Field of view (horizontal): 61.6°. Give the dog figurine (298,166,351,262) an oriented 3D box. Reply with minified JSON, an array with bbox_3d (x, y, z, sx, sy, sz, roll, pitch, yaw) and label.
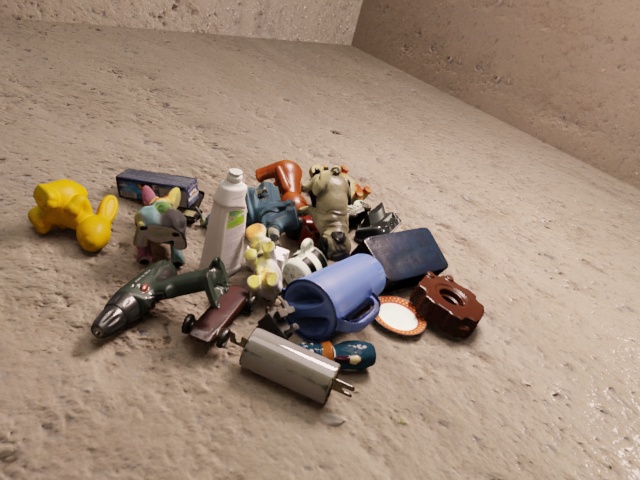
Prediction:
[{"bbox_3d":[0.037,-0.062,1.255,0.121,0.172,0.191,-6,36,-20],"label":"dog figurine"}]

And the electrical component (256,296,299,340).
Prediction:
[{"bbox_3d":[-0.082,0.159,1.040,0.078,0.102,0.045,49,45,8],"label":"electrical component"}]

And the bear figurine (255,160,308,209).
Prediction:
[{"bbox_3d":[-0.096,-0.120,1.491,0.120,0.132,0.196,30,46,-49],"label":"bear figurine"}]

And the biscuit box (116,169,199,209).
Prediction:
[{"bbox_3d":[-0.407,-0.131,1.345,0.203,0.059,0.063,11,34,14],"label":"biscuit box"}]

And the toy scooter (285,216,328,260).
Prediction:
[{"bbox_3d":[-0.003,-0.004,1.358,0.135,0.075,0.184,-3,38,-31],"label":"toy scooter"}]

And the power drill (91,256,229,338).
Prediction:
[{"bbox_3d":[-0.283,0.103,0.998,0.207,0.085,0.232,-15,20,13],"label":"power drill"}]

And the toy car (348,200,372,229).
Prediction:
[{"bbox_3d":[0.083,-0.062,1.468,0.056,0.073,0.202,35,24,14],"label":"toy car"}]

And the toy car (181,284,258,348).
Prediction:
[{"bbox_3d":[-0.193,0.146,1.043,0.089,0.053,0.202,22,27,5],"label":"toy car"}]

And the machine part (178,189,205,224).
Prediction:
[{"bbox_3d":[-0.333,-0.085,1.371,0.084,0.039,0.139,6,33,-1],"label":"machine part"}]

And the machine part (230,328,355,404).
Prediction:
[{"bbox_3d":[-0.053,0.223,0.959,0.243,0.079,0.079,21,31,10],"label":"machine part"}]

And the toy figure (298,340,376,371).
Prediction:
[{"bbox_3d":[0.030,0.219,1.024,0.154,0.064,0.058,3,68,-15],"label":"toy figure"}]

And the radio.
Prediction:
[{"bbox_3d":[0.202,0.049,1.333,0.229,0.073,0.131,-10,62,-35],"label":"radio"}]

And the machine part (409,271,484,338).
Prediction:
[{"bbox_3d":[0.297,0.147,1.249,0.179,0.056,0.179,20,28,-11],"label":"machine part"}]

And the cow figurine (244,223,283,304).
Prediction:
[{"bbox_3d":[-0.118,0.049,1.158,0.068,0.098,0.167,-15,57,4],"label":"cow figurine"}]

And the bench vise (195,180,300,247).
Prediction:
[{"bbox_3d":[-0.176,-0.054,1.319,0.241,0.128,0.224,-13,50,-2],"label":"bench vise"}]

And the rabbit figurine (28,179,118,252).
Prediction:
[{"bbox_3d":[-0.519,-0.042,1.168,0.173,0.122,0.162,41,27,13],"label":"rabbit figurine"}]

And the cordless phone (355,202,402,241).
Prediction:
[{"bbox_3d":[0.201,-0.008,1.475,0.184,0.088,0.146,36,34,11],"label":"cordless phone"}]

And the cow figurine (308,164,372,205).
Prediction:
[{"bbox_3d":[0.045,-0.157,1.605,0.195,0.127,0.085,42,37,14],"label":"cow figurine"}]

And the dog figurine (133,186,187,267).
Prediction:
[{"bbox_3d":[-0.353,-0.058,1.189,0.108,0.191,0.219,-1,50,-16],"label":"dog figurine"}]

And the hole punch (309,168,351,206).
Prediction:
[{"bbox_3d":[0.018,-0.117,1.508,0.116,0.142,0.092,17,54,21],"label":"hole punch"}]
